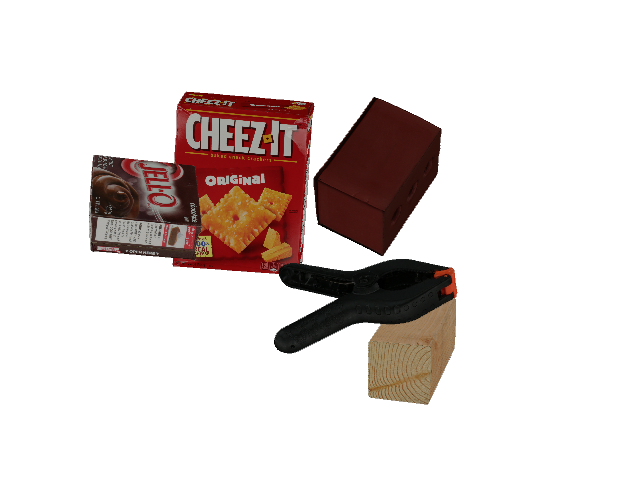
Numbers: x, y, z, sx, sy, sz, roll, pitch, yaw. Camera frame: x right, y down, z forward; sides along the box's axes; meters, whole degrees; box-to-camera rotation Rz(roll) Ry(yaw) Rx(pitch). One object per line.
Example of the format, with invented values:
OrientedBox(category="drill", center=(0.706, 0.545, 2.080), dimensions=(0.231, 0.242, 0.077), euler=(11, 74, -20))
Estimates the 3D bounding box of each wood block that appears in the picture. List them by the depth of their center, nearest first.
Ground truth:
OrientedBox(category="wood block", center=(0.139, 0.156, 1.581), dimensions=(0.091, 0.090, 0.205), euler=(5, 18, 16))

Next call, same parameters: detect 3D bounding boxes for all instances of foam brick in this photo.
OrientedBox(category="foam brick", center=(0.037, -0.041, 0.684), dimensions=(0.051, 0.078, 0.053), euler=(25, -28, 19))

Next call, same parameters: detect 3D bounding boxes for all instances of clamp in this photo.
OrientedBox(category="clamp", center=(0.036, 0.056, 0.962), dimensions=(0.172, 0.039, 0.120), euler=(-6, 39, 15))

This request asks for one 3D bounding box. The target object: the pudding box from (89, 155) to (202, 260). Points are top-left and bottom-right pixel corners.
OrientedBox(category="pudding box", center=(-0.149, -0.029, 0.900), dimensions=(0.090, 0.039, 0.113), euler=(4, 32, -13))

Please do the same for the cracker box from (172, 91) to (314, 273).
OrientedBox(category="cracker box", center=(-0.098, -0.068, 1.331), dimensions=(0.164, 0.214, 0.072), euler=(5, 22, 1))
